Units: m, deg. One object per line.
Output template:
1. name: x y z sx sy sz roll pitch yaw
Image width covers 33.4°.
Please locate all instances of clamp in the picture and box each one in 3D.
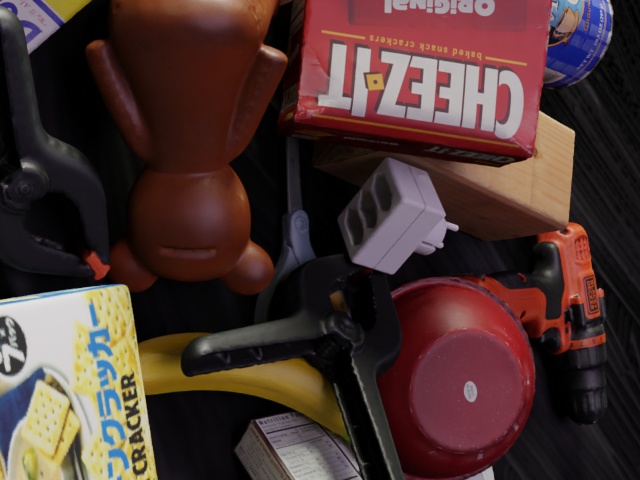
1. clamp: -0.169 -0.045 0.601 0.120 0.039 0.171 -47 133 -1
2. clamp: -0.001 0.065 0.704 0.164 0.036 0.210 35 35 -14

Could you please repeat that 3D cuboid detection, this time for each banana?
1. banana: -0.049 0.092 0.699 0.197 0.069 0.037 18 116 -22

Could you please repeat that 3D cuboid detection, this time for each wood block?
1. wood block: 0.102 -0.073 0.842 0.205 0.090 0.091 21 70 -38

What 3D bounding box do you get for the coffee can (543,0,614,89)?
1. coffee can: 0.166 -0.193 0.906 0.140 0.103 0.103 9 78 -41

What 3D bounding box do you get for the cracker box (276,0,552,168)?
1. cracker box: 0.067 -0.166 0.705 0.164 0.072 0.214 7 87 -10

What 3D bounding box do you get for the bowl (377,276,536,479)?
1. bowl: 0.099 0.108 0.794 0.162 0.055 0.162 0 91 -16

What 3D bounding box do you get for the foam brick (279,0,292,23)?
1. foam brick: 0.015 -0.185 0.786 0.051 0.078 0.053 35 61 -32

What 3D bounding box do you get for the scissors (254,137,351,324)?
1. scissors: -0.005 0.001 0.784 0.096 0.016 0.201 23 70 -40

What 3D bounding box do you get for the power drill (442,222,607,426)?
1. power drill: 0.179 0.085 0.915 0.187 0.057 0.184 -10 91 -44

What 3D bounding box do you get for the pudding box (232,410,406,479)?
1. pudding box: 0.008 0.164 0.719 0.089 0.039 0.114 -6 44 -42

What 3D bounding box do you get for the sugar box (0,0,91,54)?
1. sugar box: -0.161 -0.175 0.608 0.176 0.048 0.093 -50 132 -21
